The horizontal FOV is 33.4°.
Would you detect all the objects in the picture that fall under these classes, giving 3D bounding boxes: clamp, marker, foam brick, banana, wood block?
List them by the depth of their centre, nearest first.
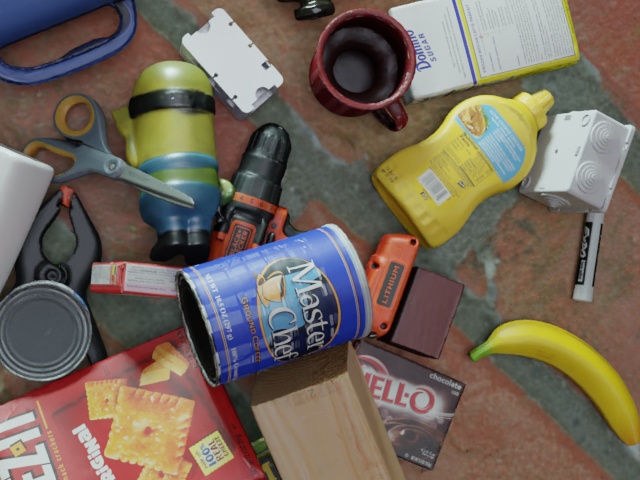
[{"bbox_3d":[0.020,0.204,0.945,0.090,0.091,0.206,-20,105,7],"label":"wood block"},{"bbox_3d":[-0.233,0.040,0.966,0.120,0.039,0.171,19,88,-18],"label":"clamp"},{"bbox_3d":[0.096,0.069,1.015,0.051,0.053,0.078,22,83,-8],"label":"foam brick"},{"bbox_3d":[0.243,0.130,1.049,0.197,0.037,0.070,29,101,-6],"label":"banana"},{"bbox_3d":[0.271,0.002,1.066,0.020,0.020,0.121,11,85,-10],"label":"marker"}]

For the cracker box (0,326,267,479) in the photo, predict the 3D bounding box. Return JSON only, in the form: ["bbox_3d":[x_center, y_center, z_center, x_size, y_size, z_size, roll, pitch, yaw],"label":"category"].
[{"bbox_3d":[-0.172,0.187,0.917,0.213,0.072,0.164,-23,60,-11],"label":"cracker box"}]

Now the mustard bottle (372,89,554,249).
[{"bbox_3d":[0.150,-0.083,1.029,0.191,0.058,0.096,-38,89,-9],"label":"mustard bottle"}]

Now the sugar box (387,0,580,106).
[{"bbox_3d":[0.158,-0.197,1.043,0.176,0.048,0.093,-14,89,-7],"label":"sugar box"}]

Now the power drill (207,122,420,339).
[{"bbox_3d":[-0.007,0.001,0.999,0.187,0.057,0.184,19,88,-6],"label":"power drill"}]

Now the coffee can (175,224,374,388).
[{"bbox_3d":[-0.040,0.054,0.901,0.140,0.103,0.103,-17,90,-17],"label":"coffee can"}]

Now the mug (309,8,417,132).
[{"bbox_3d":[0.043,-0.152,1.001,0.093,0.081,0.117,-39,94,-10],"label":"mug"}]

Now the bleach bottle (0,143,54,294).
[{"bbox_3d":[-0.325,0.033,0.931,0.103,0.068,0.251,24,90,29],"label":"bleach bottle"}]

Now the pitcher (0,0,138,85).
[{"bbox_3d":[-0.286,-0.217,0.928,0.242,0.145,0.149,-27,62,-7],"label":"pitcher"}]

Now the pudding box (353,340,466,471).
[{"bbox_3d":[0.069,0.156,1.012,0.113,0.039,0.090,23,84,-8],"label":"pudding box"}]

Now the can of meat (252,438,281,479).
[{"bbox_3d":[-0.068,0.240,0.976,0.102,0.057,0.084,-24,94,-10],"label":"can of meat"}]

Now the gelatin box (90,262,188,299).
[{"bbox_3d":[-0.149,0.036,0.949,0.089,0.073,0.030,7,85,-32],"label":"gelatin box"}]

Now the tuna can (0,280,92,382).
[{"bbox_3d":[-0.242,0.078,0.930,0.086,0.034,0.086,-1,95,-12],"label":"tuna can"}]

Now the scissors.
[{"bbox_3d":[-0.178,-0.081,0.934,0.202,0.016,0.096,7,73,29],"label":"scissors"}]
